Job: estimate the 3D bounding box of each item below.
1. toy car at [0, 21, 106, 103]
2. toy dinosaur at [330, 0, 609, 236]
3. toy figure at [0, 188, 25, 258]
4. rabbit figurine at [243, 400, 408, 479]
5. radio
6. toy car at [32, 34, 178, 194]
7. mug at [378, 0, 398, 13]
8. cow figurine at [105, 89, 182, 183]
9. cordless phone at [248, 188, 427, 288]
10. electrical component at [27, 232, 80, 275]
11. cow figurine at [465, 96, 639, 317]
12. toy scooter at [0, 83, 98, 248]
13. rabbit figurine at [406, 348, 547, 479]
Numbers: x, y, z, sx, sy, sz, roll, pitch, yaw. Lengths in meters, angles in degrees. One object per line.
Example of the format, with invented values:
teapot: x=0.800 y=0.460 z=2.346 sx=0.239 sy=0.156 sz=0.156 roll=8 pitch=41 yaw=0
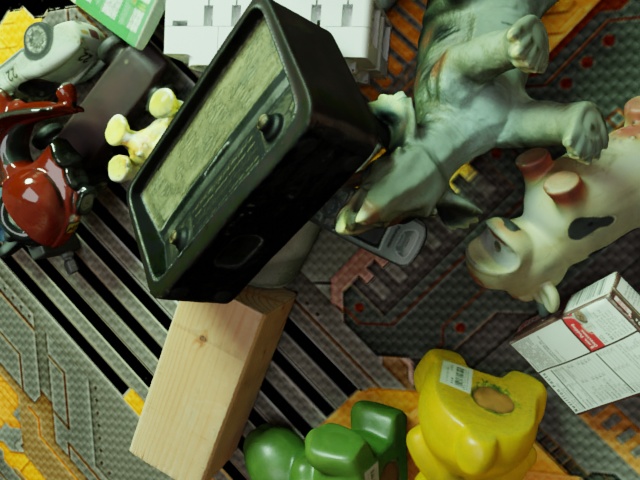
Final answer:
toy car: x=-0.326 y=-0.178 z=0.602 sx=0.202 sy=0.073 sz=0.056 roll=-27 pitch=88 yaw=18
toy dinosaur: x=0.129 y=-0.168 z=0.438 sx=0.131 sy=0.192 sz=0.404 roll=26 pitch=74 yaw=-28
toy figure: x=-0.407 y=-0.066 z=0.637 sx=0.082 sy=0.089 sz=0.180 roll=-42 pitch=93 yaw=12
rabbit figurine: x=0.001 y=0.241 z=0.553 sx=0.170 sy=0.121 sz=0.159 roll=-3 pitch=103 yaw=35
radio: x=-0.066 y=-0.055 z=0.425 sx=0.229 sy=0.073 sz=0.131 roll=-45 pitch=53 yaw=33
toy car: x=-0.235 y=-0.134 z=0.592 sx=0.202 sy=0.053 sz=0.089 roll=-43 pitch=89 yaw=20
mug: x=0.041 y=-0.251 z=0.464 sx=0.110 sy=0.107 sz=0.081 roll=28 pitch=74 yaw=5
cow figurine: x=-0.124 y=-0.105 z=0.532 sx=0.167 sy=0.098 sz=0.068 roll=-18 pitch=79 yaw=27
cordless phone: x=-0.001 y=-0.001 z=0.526 sx=0.184 sy=0.089 sz=0.146 roll=27 pitch=103 yaw=7
electrical component: x=-0.314 y=-0.002 z=0.624 sx=0.021 sy=0.063 sz=0.094 roll=-22 pitch=91 yaw=17
cow figurine: x=0.213 y=-0.018 z=0.451 sx=0.195 sy=0.086 sz=0.127 roll=-28 pitch=123 yaw=4
toy scooter: x=-0.286 y=-0.087 z=0.553 sx=0.135 sy=0.075 sz=0.183 roll=-22 pitch=98 yaw=16
rabbit figurine: x=0.132 y=0.213 z=0.488 sx=0.122 sy=0.162 sz=0.173 roll=15 pitch=118 yaw=2
